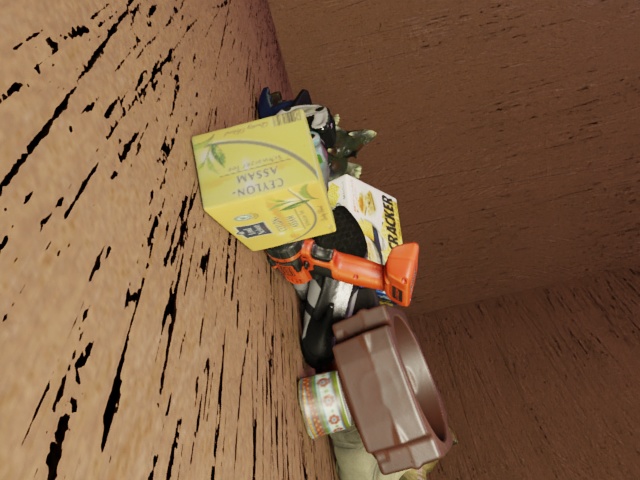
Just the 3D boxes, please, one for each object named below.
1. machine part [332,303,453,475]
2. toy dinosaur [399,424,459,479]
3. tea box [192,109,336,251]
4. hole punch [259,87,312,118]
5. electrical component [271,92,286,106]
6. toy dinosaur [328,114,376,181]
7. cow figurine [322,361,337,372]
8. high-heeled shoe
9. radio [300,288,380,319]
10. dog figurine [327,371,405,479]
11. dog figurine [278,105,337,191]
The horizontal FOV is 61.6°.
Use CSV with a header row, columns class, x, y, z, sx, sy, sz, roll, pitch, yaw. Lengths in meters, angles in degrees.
class,x,y,z,sx,sy,sz,roll,pitch,yaw
machine part,0.096,0.194,0.717,0.201,0.087,0.201,29,41,-67
toy dinosaur,0.136,0.385,0.921,0.105,0.198,0.472,39,21,-21
tea box,-0.043,-0.046,0.499,0.169,0.098,0.068,57,19,-77
hole punch,-0.072,-0.209,0.993,0.142,0.092,0.116,76,33,-54
electrical component,-0.090,-0.251,1.107,0.078,0.045,0.102,-62,144,-41
toy dinosaur,-0.026,-0.235,1.224,0.405,0.192,0.131,35,-68,45
cow figurine,0.073,0.240,0.961,0.194,0.127,0.085,19,58,-50
high-heeled shoe,0.018,0.072,0.832,0.145,0.086,0.249,102,1,-45
radio,0.048,0.155,0.947,0.229,0.131,0.073,70,7,-67
dog figurine,0.045,0.302,0.809,0.190,0.121,0.172,40,41,-47
dog figurine,-0.025,-0.093,0.894,0.191,0.109,0.218,-71,156,-51
